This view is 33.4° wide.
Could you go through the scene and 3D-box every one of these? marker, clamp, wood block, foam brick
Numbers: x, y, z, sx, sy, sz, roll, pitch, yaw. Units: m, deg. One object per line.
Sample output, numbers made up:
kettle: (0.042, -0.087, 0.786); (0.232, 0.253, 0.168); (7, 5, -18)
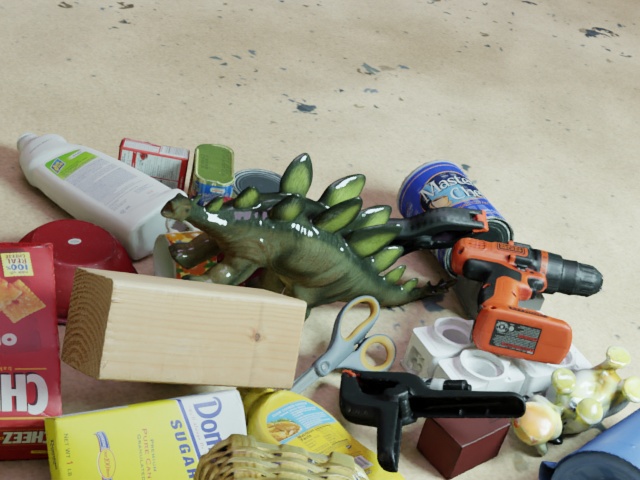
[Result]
marker: (0.104, 0.155, 1.134); (0.121, 0.020, 0.020); (-2, 23, 30)
clamp: (0.115, -0.012, 1.298); (0.172, 0.120, 0.039); (-18, 67, 19)
wood block: (-0.127, 0.086, 1.010); (0.205, 0.091, 0.090); (9, 1, -35)
clamp: (0.091, 0.164, 1.064); (0.164, 0.036, 0.210); (-14, 14, -21)
foam brick: (0.148, 0.202, 1.100); (0.078, 0.051, 0.053); (-14, 44, -37)

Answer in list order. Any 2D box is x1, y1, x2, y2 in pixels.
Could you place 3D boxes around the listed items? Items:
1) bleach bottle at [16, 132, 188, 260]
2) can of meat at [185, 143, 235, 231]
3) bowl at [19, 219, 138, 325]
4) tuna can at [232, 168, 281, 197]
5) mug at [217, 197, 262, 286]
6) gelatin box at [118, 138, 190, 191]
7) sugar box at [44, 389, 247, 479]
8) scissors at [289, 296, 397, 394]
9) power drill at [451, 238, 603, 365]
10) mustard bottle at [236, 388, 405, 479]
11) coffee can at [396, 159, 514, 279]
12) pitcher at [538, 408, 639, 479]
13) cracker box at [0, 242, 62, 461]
bleach bottle: (-0.282, -0.072, 1.327); (0.251, 0.068, 0.102); (32, 51, 28)
can of meat: (-0.140, -0.064, 1.358); (0.057, 0.084, 0.102); (8, 34, -10)
bowl: (-0.278, 0.024, 1.196); (0.162, 0.055, 0.162); (11, 32, -7)
tuna can: (-0.080, -0.059, 1.422); (0.086, 0.034, 0.086); (10, 33, -7)
mug: (-0.093, -0.006, 1.280); (0.117, 0.093, 0.082); (-36, 51, -28)
gelatin box: (-0.217, -0.087, 1.373); (0.089, 0.073, 0.030); (10, 32, -6)
sugar box: (-0.151, 0.192, 0.957); (0.176, 0.093, 0.048); (-6, -4, -26)
scissors: (0.018, 0.146, 1.155); (0.096, 0.016, 0.201); (47, 57, -16)
power drill: (0.242, 0.067, 1.223); (0.184, 0.057, 0.187); (10, 27, 2)
mustard bottle: (-0.015, 0.199, 1.031); (0.192, 0.058, 0.096); (37, 33, 31)
coffee can: (0.177, -0.027, 1.413); (0.102, 0.103, 0.140); (-3, 37, -26)
pitcher: (0.347, 0.235, 1.065); (0.242, 0.145, 0.149); (-20, 80, -46)
cracker box: (-0.331, 0.099, 1.004); (0.164, 0.072, 0.214); (1, 49, -19)
